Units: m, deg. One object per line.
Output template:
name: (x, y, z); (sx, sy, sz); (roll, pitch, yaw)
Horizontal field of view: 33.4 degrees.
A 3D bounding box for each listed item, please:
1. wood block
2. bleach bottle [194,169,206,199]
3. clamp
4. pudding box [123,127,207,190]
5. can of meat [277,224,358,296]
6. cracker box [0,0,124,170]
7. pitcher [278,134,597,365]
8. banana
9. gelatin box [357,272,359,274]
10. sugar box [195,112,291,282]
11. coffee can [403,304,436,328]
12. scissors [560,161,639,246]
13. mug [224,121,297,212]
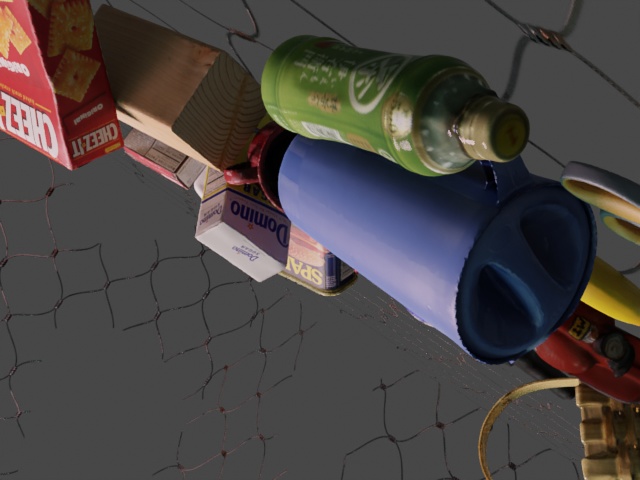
wood block: (-0.157, -0.154, 1.061); (0.206, 0.091, 0.090); (28, 172, 41)
bleach bottle: (-0.095, -0.060, 1.487); (0.102, 0.068, 0.250); (39, -175, 9)
clamp: (0.212, 0.123, 1.219); (0.171, 0.039, 0.120); (41, 164, -36)
pudding box: (-0.146, -0.121, 1.150); (0.090, 0.113, 0.039); (30, 170, 31)
can of meat: (-0.008, 0.002, 1.180); (0.102, 0.057, 0.084); (25, 131, 34)
cracker box: (-0.278, -0.192, 1.016); (0.164, 0.072, 0.214); (28, 136, 40)
pitcher: (0.074, -0.025, 0.795); (0.144, 0.149, 0.243); (19, -171, -42)
banana: (0.186, 0.010, 0.850); (0.198, 0.037, 0.069); (34, -167, 9)
gelatin box: (0.034, 0.011, 1.495); (0.073, 0.030, 0.089); (33, -162, 4)
sugar box: (-0.069, -0.055, 1.073); (0.048, 0.176, 0.093); (-29, 132, 31)
coffee can: (0.120, 0.025, 0.964); (0.103, 0.103, 0.140); (33, 174, 7)
scissors: (0.236, 0.005, 0.638); (0.202, 0.016, 0.096); (30, 174, 30)
mug: (-0.033, -0.070, 1.005); (0.082, 0.117, 0.093); (-148, 45, -71)
